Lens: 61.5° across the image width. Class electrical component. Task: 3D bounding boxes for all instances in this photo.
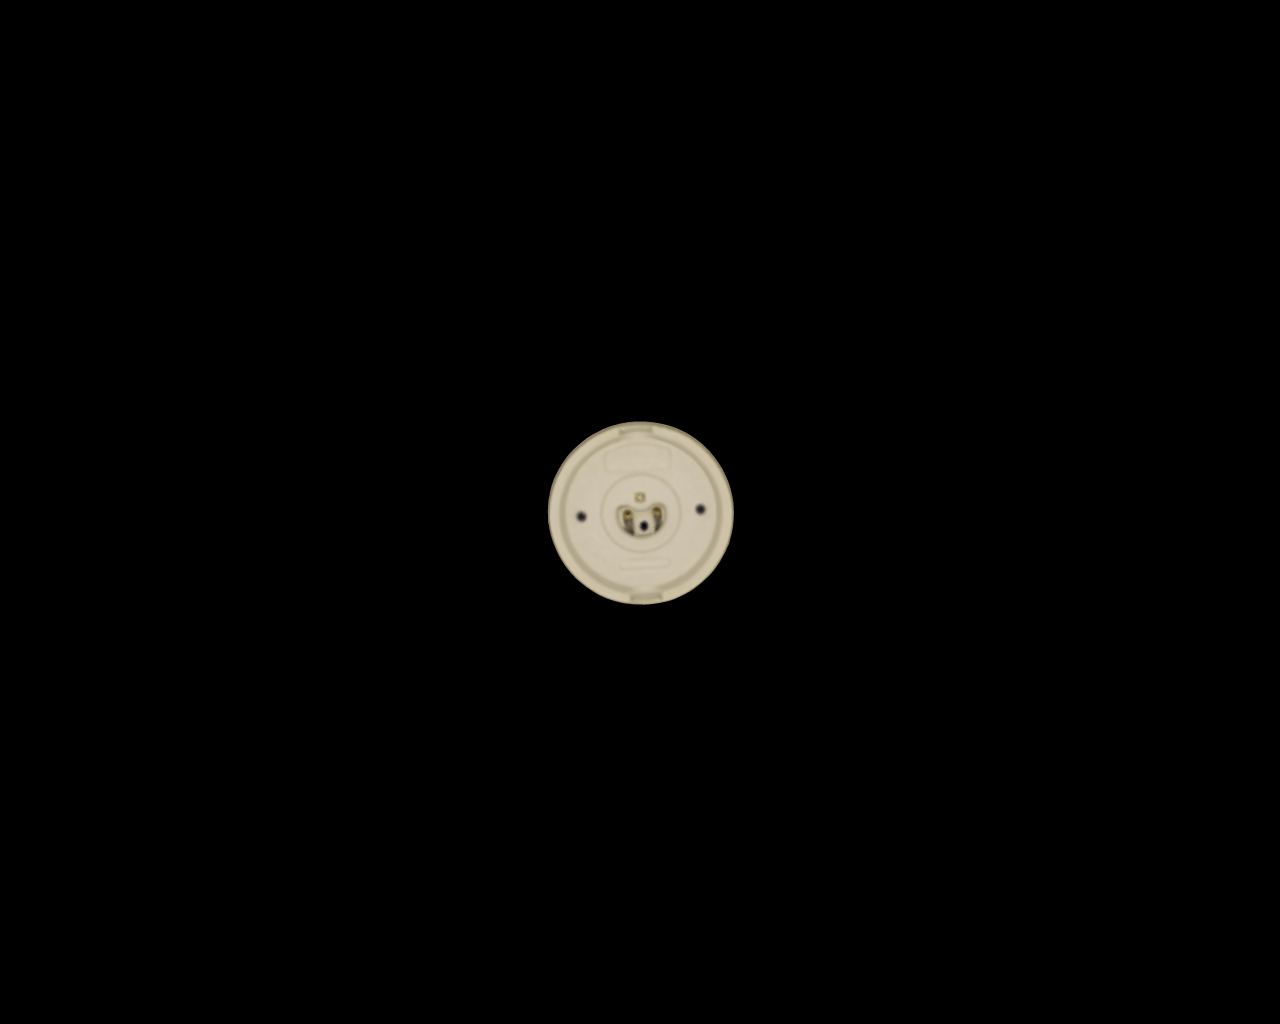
[{"bbox_3d":[0.001,-0.003,0.650,0.108,0.108,0.060,0,9,0],"label":"electrical component"}]
